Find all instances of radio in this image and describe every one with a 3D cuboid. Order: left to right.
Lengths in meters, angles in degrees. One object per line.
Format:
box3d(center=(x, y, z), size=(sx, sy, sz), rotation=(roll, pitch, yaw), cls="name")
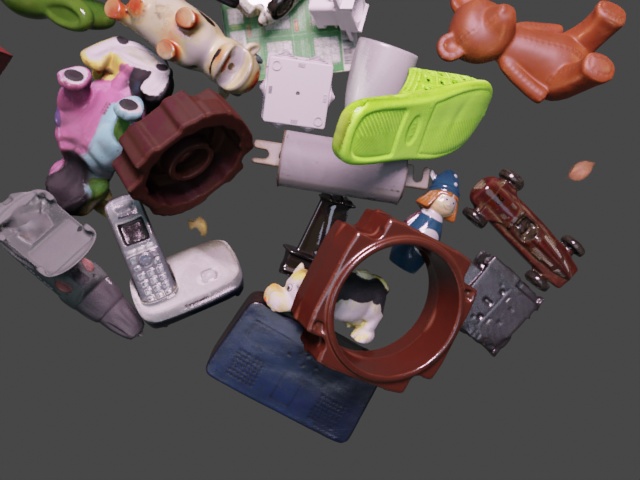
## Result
box3d(center=(-0.034, 0.179, 0.774), size=(0.229, 0.073, 0.131), rotation=(30, 96, -8), cls="radio")

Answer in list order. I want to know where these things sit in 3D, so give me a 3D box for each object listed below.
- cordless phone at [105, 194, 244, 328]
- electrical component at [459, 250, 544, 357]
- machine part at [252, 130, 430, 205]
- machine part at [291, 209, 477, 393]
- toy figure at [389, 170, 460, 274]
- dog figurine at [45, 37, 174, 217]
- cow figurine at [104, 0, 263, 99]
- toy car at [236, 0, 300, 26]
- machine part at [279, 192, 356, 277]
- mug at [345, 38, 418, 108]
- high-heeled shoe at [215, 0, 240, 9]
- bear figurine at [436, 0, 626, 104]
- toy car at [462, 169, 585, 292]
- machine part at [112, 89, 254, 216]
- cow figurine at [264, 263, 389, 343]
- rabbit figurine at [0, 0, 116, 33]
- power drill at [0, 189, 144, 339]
box3d(center=(-0.198, 0.013, 0.730), size=(0.147, 0.089, 0.184), rotation=(-23, 92, -13), cls="cordless phone")
box3d(center=(0.235, 0.083, 0.777), size=(0.134, 0.058, 0.115), rotation=(38, 94, -8), cls="electrical component")
box3d(center=(0.029, -0.097, 0.730), size=(0.243, 0.079, 0.079), rotation=(9, 99, -5), cls="machine part")
box3d(center=(0.082, 0.078, 0.681), size=(0.201, 0.087, 0.201), rotation=(26, 92, -22), cls="machine part")
box3d(center=(0.155, -0.027, 0.758), size=(0.064, 0.058, 0.154), rotation=(22, 100, -50), cls="toy figure")
box3d(center=(-0.284, -0.131, 0.704), size=(0.108, 0.191, 0.219), rotation=(27, 131, -9), cls="dog figurine")
box3d(center=(-0.156, -0.247, 0.678), size=(0.195, 0.127, 0.085), rotation=(38, 105, 14), cls="cow figurine")
box3d(center=(-0.028, -0.359, 0.689), size=(0.202, 0.056, 0.073), rotation=(-44, 92, -2), cls="toy car")
box3d(center=(-0.002, -0.002, 0.763), size=(0.084, 0.039, 0.138), rotation=(26, 100, -3), cls="machine part")
box3d(center=(0.083, -0.202, 0.721), size=(0.109, 0.081, 0.107), rotation=(12, 109, -29), cls="mug")
box3d(center=(-0.164, -0.404, 0.657), size=(0.249, 0.086, 0.145), rotation=(39, 111, 8), cls="high-heeled shoe")
box3d(center=(0.263, -0.262, 0.692), size=(0.196, 0.132, 0.120), rotation=(26, 74, -11), cls="bear figurine")
box3d(center=(0.295, -0.010, 0.769), size=(0.089, 0.053, 0.202), rotation=(-45, 97, 1), cls="toy car")
box3d(center=(-0.168, -0.108, 0.673), size=(0.179, 0.179, 0.056), rotation=(-40, 73, 4), cls="machine part")
box3d(center=(0.012, 0.074, 0.736), size=(0.167, 0.068, 0.098), rotation=(18, 108, -24), cls="cow figurine")
box3d(center=(-0.325, -0.336, 0.676), size=(0.170, 0.121, 0.159), rotation=(-32, 106, 21), cls="rabbit figurine")
box3d(center=(-0.315, 0.031, 0.682), size=(0.232, 0.207, 0.086), rotation=(40, 71, 1), cls="power drill")
